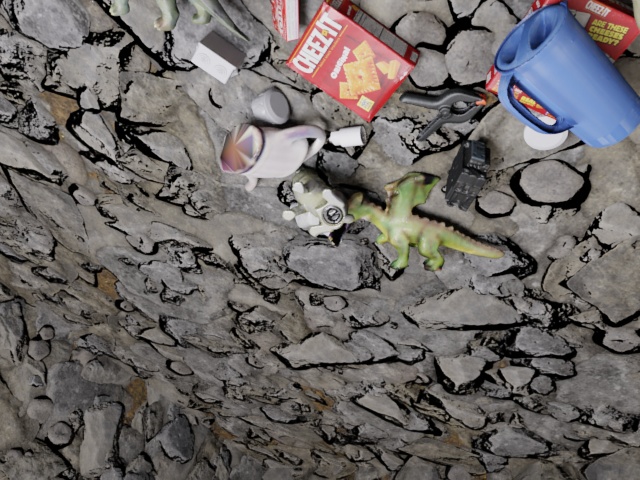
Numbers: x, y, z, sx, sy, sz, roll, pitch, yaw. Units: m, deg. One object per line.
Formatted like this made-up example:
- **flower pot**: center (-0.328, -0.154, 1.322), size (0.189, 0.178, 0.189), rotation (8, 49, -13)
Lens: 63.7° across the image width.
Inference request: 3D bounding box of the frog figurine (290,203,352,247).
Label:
- **frog figurine**: center (0.004, -0.068, 1.357), size (0.135, 0.123, 0.161), rotation (45, 169, -37)

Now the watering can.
- **watering can**: center (-0.142, -0.187, 1.219), size (0.225, 0.105, 0.343), rotation (-2, 162, -45)

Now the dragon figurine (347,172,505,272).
- **dragon figurine**: center (0.248, -0.053, 1.267), size (0.410, 0.125, 0.237), rotation (-1, 126, 9)
